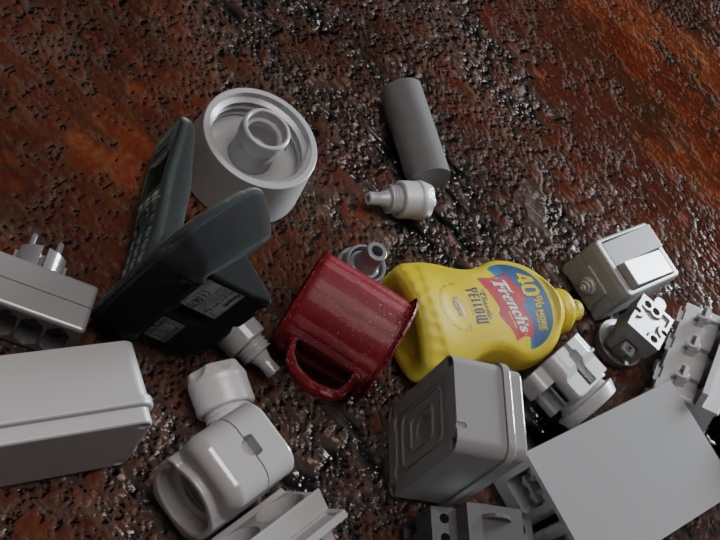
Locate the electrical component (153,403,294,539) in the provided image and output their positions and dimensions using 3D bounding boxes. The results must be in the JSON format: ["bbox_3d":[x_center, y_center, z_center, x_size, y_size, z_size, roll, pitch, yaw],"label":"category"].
[{"bbox_3d":[-0.094,0.135,0.701,0.059,0.095,0.053,-31,79,-40],"label":"electrical component"}]

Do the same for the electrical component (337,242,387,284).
[{"bbox_3d":[0.000,0.000,0.864,0.043,0.062,0.043,15,55,-22],"label":"electrical component"}]

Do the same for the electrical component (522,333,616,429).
[{"bbox_3d":[0.179,0.097,0.913,0.057,0.058,0.078,49,50,9],"label":"electrical component"}]

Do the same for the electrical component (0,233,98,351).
[{"bbox_3d":[-0.224,0.008,0.736,0.083,0.047,0.075,22,52,-18],"label":"electrical component"}]

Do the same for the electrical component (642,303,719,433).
[{"bbox_3d":[0.305,0.090,0.986,0.063,0.078,0.121,25,48,13],"label":"electrical component"}]

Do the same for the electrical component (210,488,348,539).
[{"bbox_3d":[-0.069,0.200,0.694,0.121,0.079,0.063,-31,101,-40],"label":"electrical component"}]

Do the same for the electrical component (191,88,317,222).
[{"bbox_3d":[-0.087,-0.098,0.876,0.108,0.060,0.108,15,55,-22],"label":"electrical component"}]

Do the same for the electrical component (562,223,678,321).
[{"bbox_3d":[0.243,0.001,1.009,0.096,0.061,0.061,-18,72,-37],"label":"electrical component"}]

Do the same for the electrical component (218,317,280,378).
[{"bbox_3d":[-0.084,0.054,0.799,0.061,0.035,0.035,48,49,1],"label":"electrical component"}]

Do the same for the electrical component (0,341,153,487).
[{"bbox_3d":[-0.196,0.092,0.679,0.113,0.078,0.057,-5,61,-33],"label":"electrical component"}]

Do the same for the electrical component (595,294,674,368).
[{"bbox_3d":[0.247,0.059,0.978,0.048,0.055,0.066,42,49,-1],"label":"electrical component"}]

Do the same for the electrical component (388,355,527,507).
[{"bbox_3d":[0.070,0.121,0.796,0.057,0.113,0.078,13,55,-20],"label":"electrical component"}]

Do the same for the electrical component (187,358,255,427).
[{"bbox_3d":[-0.094,0.097,0.759,0.043,0.043,0.062,-9,67,-34],"label":"electrical component"}]

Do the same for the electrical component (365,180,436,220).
[{"bbox_3d":[0.034,-0.062,0.942,0.061,0.035,0.035,0,61,-28],"label":"electrical component"}]

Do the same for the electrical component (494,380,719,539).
[{"bbox_3d":[0.207,0.175,0.877,0.186,0.060,0.105,-17,71,-37],"label":"electrical component"}]
